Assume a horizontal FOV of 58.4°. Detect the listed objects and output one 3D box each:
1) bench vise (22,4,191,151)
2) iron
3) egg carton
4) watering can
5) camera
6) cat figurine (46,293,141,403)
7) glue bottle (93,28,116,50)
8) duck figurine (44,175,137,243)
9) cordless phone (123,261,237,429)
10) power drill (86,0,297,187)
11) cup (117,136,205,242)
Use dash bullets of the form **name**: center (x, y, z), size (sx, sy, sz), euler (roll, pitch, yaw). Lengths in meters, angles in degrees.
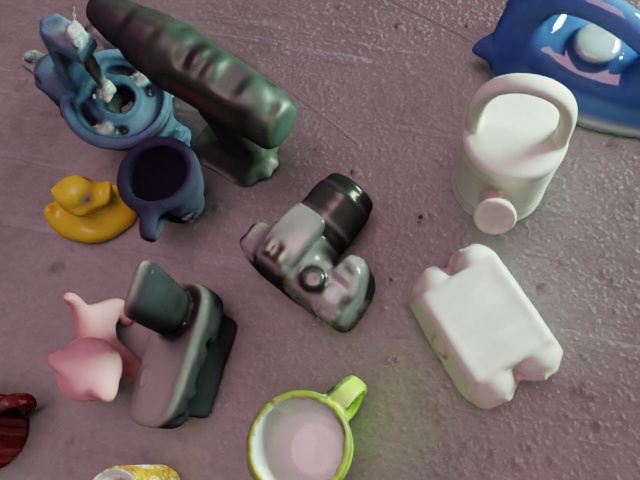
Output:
- **bench vise**: center (-0.267, -0.171, 0.636), size (0.207, 0.220, 0.121), euler (9, 72, 11)
- **iron**: center (0.303, -0.206, 0.614), size (0.257, 0.141, 0.119), euler (32, 77, 17)
- **egg carton**: center (0.158, 0.084, 0.568), size (0.107, 0.069, 0.150), euler (-30, 69, -3)
- **watering can**: center (0.188, -0.088, 0.559), size (0.101, 0.194, 0.173), euler (-6, 69, 6)
- **camera**: center (0.006, 0.002, 0.601), size (0.143, 0.101, 0.137), euler (35, 78, 18)
- **cat figurine**: center (-0.234, 0.113, 0.584), size (0.067, 0.118, 0.127), euler (-21, 69, 0)
- **glue bottle**: center (-0.230, -0.233, 0.679), size (0.078, 0.173, 0.037), euler (18, 74, 14)
- **duck figurine**: center (-0.276, -0.043, 0.663), size (0.104, 0.086, 0.077), euler (-10, 69, 4)
- **cordless phone**: center (-0.156, 0.100, 0.542), size (0.094, 0.185, 0.147), euler (8, 71, 11)
- **power drill**: center (-0.121, -0.147, 0.614), size (0.229, 0.208, 0.076), euler (29, 77, 17)
- **cup**: center (-0.169, -0.044, 0.644), size (0.091, 0.095, 0.118), euler (2, 70, 8)
